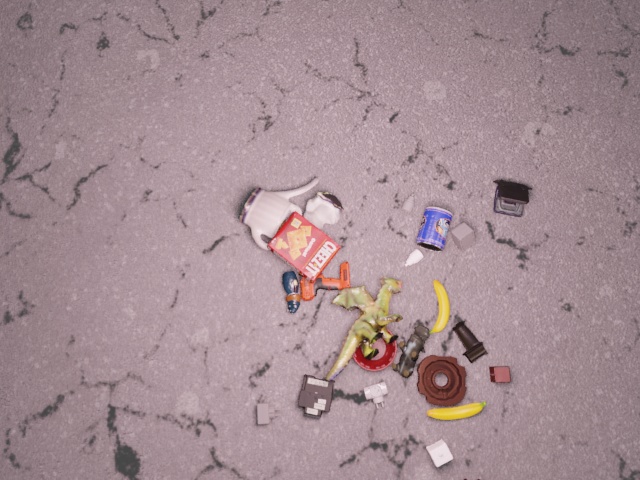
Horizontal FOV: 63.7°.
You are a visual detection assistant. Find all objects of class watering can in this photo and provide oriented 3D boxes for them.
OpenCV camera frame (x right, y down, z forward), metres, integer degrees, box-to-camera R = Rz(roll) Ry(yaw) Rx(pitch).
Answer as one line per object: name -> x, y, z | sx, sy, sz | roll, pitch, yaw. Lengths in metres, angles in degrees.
watering can -> -0.162, -0.130, 1.954 | 0.225, 0.102, 0.352 | 26, 71, 6

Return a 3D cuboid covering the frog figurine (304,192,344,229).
frog figurine -> 0.006, -0.098, 1.939 | 0.137, 0.125, 0.157 | 27, 115, -16

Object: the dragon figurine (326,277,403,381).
dragon figurine -> 0.134, 0.273, 1.781 | 0.412, 0.119, 0.247 | -33, 54, -8
